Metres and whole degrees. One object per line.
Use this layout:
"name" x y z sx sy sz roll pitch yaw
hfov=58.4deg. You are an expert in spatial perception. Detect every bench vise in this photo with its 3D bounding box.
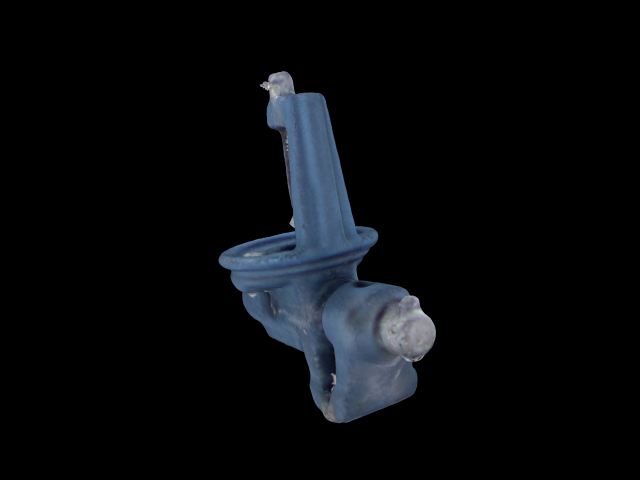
"bench vise" 0.012 -0.002 0.408 0.206 0.220 0.122 18 28 37
